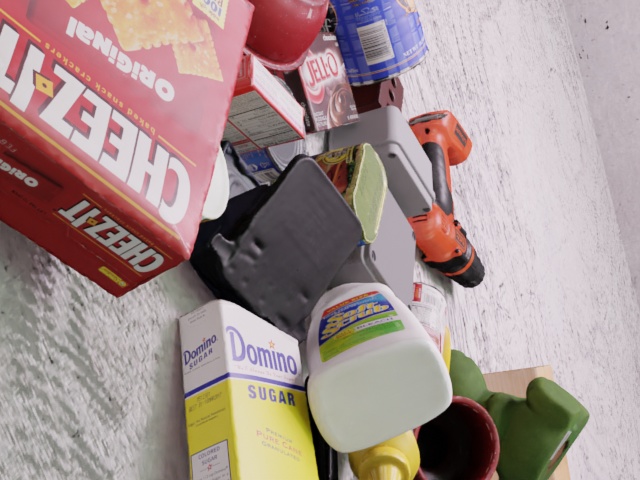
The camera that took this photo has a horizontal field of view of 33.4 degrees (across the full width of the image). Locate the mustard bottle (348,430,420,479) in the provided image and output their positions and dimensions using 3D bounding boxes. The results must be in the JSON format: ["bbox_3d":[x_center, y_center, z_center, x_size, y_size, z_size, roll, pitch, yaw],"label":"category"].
[{"bbox_3d":[0.053,0.154,0.907,0.191,0.058,0.096,-85,167,-65],"label":"mustard bottle"}]

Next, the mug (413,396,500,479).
[{"bbox_3d":[0.101,0.202,1.003,0.117,0.082,0.093,-44,100,-22],"label":"mug"}]

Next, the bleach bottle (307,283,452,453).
[{"bbox_3d":[0.028,0.083,0.851,0.251,0.102,0.068,-125,-166,-77],"label":"bleach bottle"}]

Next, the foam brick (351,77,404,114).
[{"bbox_3d":[0.052,-0.145,1.111,0.053,0.051,0.078,56,32,-41],"label":"foam brick"}]

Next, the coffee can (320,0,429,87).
[{"bbox_3d":[0.041,-0.237,1.051,0.102,0.103,0.140,-66,143,-54],"label":"coffee can"}]

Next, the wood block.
[{"bbox_3d":[0.258,0.266,1.346,0.090,0.091,0.206,9,71,-66],"label":"wood block"}]

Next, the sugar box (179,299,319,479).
[{"bbox_3d":[-0.044,0.133,0.708,0.093,0.048,0.176,35,38,-45],"label":"sugar box"}]

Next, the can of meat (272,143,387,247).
[{"bbox_3d":[0.006,-0.032,0.909,0.057,0.084,0.102,60,29,-35],"label":"can of meat"}]

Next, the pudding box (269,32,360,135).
[{"bbox_3d":[-0.008,-0.144,0.986,0.113,0.039,0.090,-28,104,-67],"label":"pudding box"}]

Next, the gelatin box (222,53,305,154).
[{"bbox_3d":[-0.062,-0.098,0.797,0.089,0.073,0.030,39,44,-56],"label":"gelatin box"}]

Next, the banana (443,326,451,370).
[{"bbox_3d":[0.122,0.189,1.104,0.037,0.070,0.198,10,64,-31],"label":"banana"}]

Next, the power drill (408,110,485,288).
[{"bbox_3d":[0.156,-0.049,1.299,0.184,0.057,0.187,43,41,-54],"label":"power drill"}]

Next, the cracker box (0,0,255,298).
[{"bbox_3d":[-0.128,-0.102,0.596,0.164,0.072,0.213,39,42,-31],"label":"cracker box"}]

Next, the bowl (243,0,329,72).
[{"bbox_3d":[-0.041,-0.223,0.880,0.162,0.055,0.162,34,43,-40],"label":"bowl"}]

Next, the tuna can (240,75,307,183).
[{"bbox_3d":[-0.044,-0.091,0.884,0.086,0.034,0.086,-11,90,-67],"label":"tuna can"}]

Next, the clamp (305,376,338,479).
[{"bbox_3d":[-0.008,0.216,0.822,0.164,0.036,0.210,-10,85,-65],"label":"clamp"}]

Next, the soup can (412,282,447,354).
[{"bbox_3d":[0.091,0.100,1.066,0.102,0.069,0.068,-78,148,-44],"label":"soup can"}]
